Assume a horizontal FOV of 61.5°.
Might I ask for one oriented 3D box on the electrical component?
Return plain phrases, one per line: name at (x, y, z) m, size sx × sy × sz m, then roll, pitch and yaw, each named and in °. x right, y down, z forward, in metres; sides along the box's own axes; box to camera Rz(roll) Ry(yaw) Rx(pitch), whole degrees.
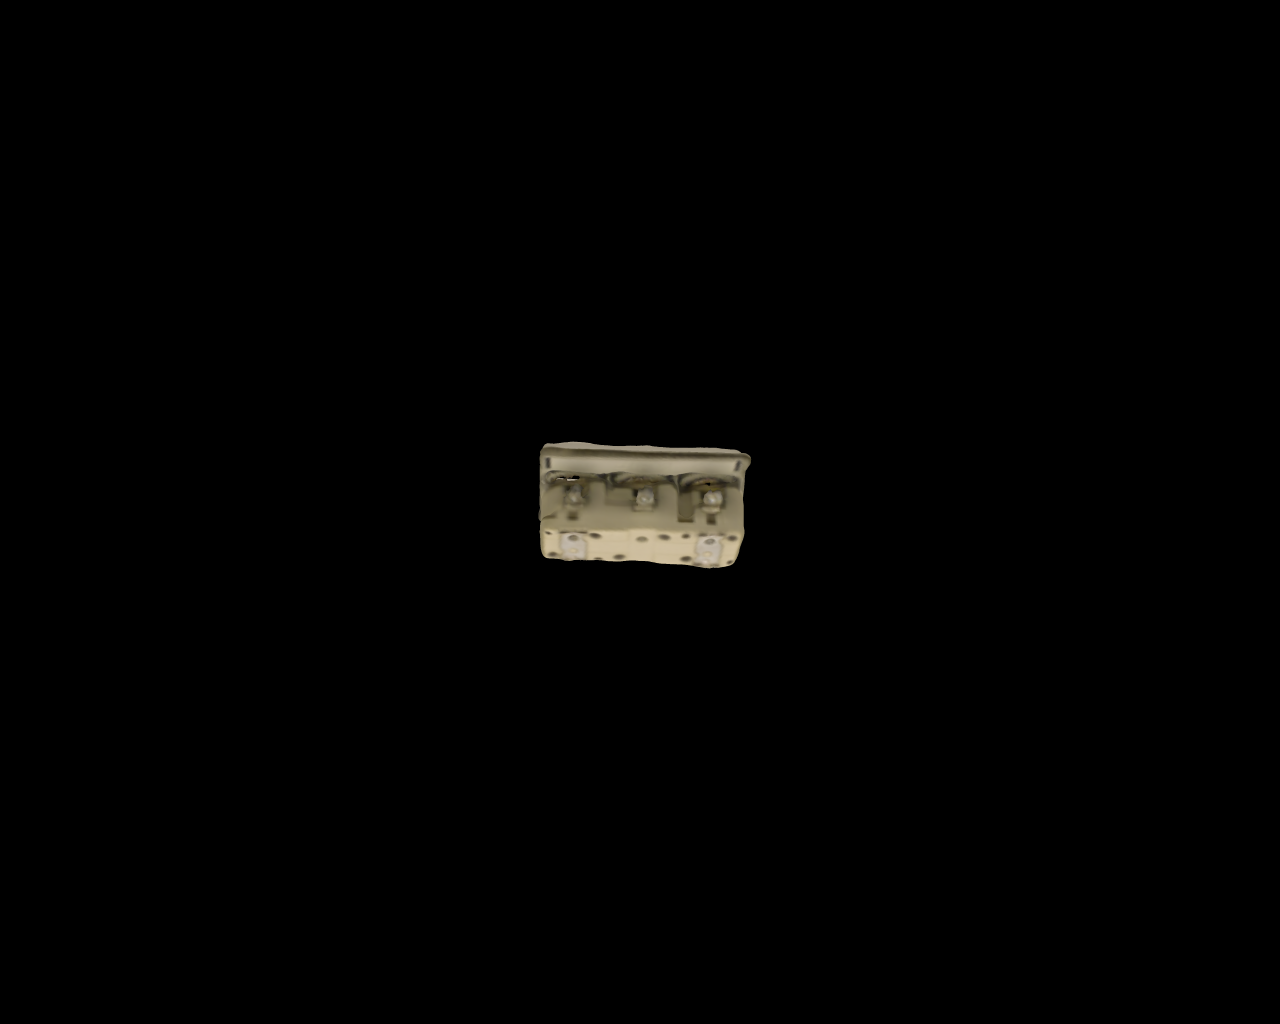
electrical component at (0.001, -0.003, 0.650) m, size 0.121 × 0.063 × 0.078 m, roll 3°, pitch -32°, yaw -5°
